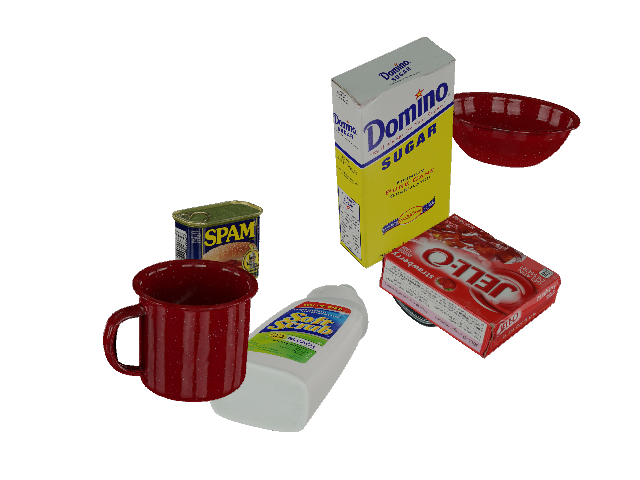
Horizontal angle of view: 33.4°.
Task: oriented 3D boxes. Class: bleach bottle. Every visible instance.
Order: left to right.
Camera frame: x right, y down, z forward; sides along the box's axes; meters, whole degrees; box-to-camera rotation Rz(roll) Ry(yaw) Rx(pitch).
[{"bbox_3d":[-0.018,0.101,1.074,0.103,0.068,0.250,11,23,14],"label":"bleach bottle"}]

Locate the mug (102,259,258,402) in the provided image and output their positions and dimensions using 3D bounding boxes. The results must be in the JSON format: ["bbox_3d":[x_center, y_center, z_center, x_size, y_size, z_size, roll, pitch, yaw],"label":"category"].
[{"bbox_3d":[-0.105,0.070,0.796,0.117,0.081,0.093,-9,24,-32],"label":"mug"}]

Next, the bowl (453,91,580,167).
[{"bbox_3d":[0.215,-0.125,1.235,0.162,0.055,0.162,4,23,-2],"label":"bowl"}]

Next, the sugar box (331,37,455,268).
[{"bbox_3d":[0.060,-0.067,0.862,0.093,0.176,0.048,-28,51,-21],"label":"sugar box"}]

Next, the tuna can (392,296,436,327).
[{"bbox_3d":[0.116,0.056,1.213,0.033,0.086,0.086,-39,18,-25],"label":"tuna can"}]

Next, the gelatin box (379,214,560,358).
[{"bbox_3d":[0.094,0.026,0.675,0.089,0.030,0.073,34,45,31],"label":"gelatin box"}]

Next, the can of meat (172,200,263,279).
[{"bbox_3d":[-0.116,0.007,1.204,0.101,0.084,0.058,-12,23,-38],"label":"can of meat"}]
